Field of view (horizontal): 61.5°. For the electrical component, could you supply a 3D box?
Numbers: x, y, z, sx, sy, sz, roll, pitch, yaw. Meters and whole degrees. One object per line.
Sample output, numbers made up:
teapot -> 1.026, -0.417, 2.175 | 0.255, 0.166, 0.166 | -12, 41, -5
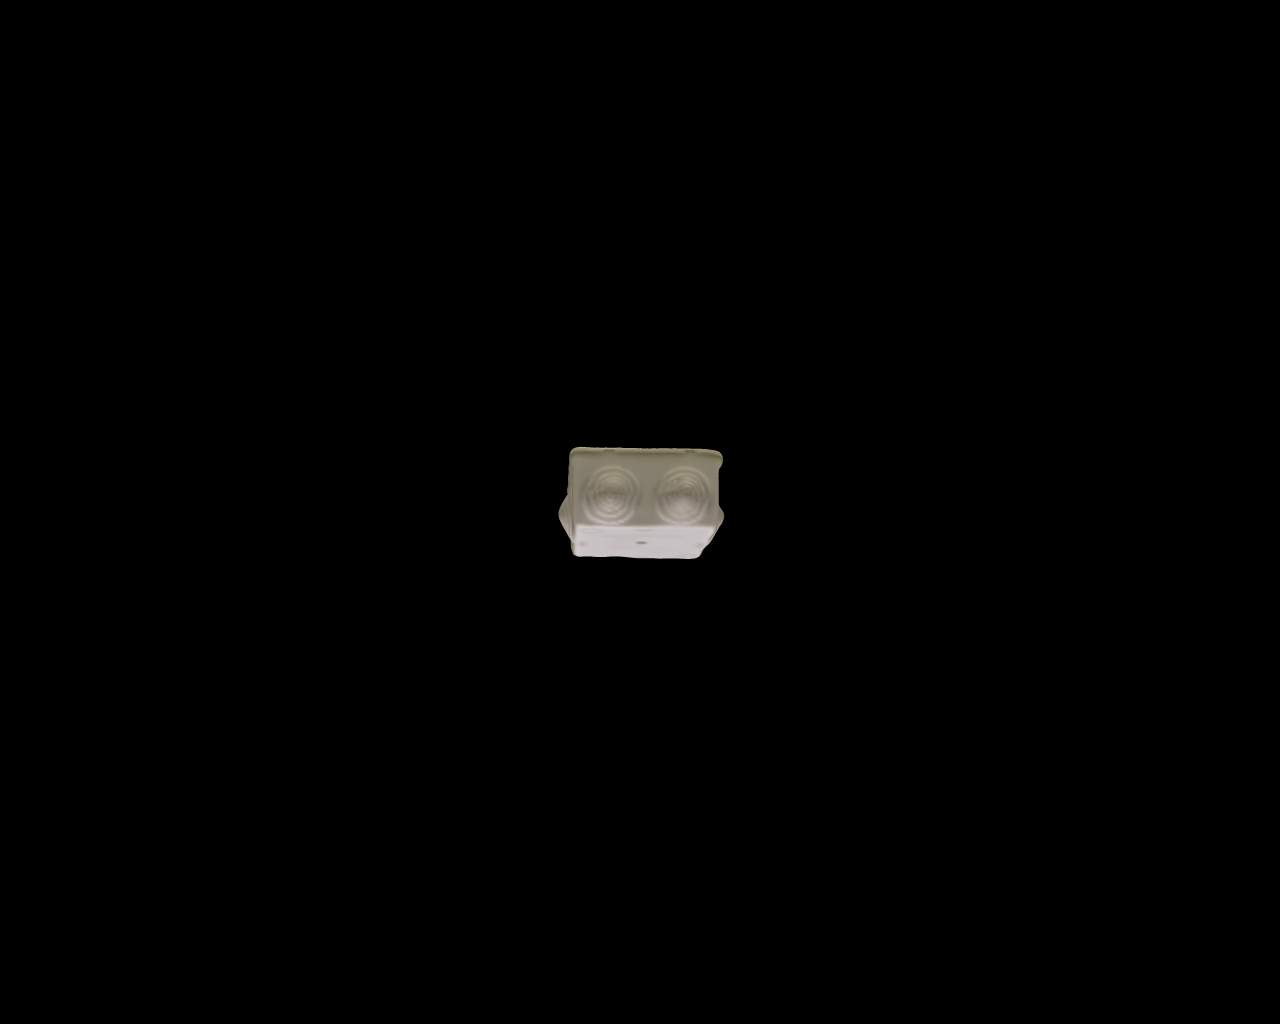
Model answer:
electrical component -> 0.001, -0.003, 0.650 | 0.100, 0.048, 0.099 | 1, -15, -5
